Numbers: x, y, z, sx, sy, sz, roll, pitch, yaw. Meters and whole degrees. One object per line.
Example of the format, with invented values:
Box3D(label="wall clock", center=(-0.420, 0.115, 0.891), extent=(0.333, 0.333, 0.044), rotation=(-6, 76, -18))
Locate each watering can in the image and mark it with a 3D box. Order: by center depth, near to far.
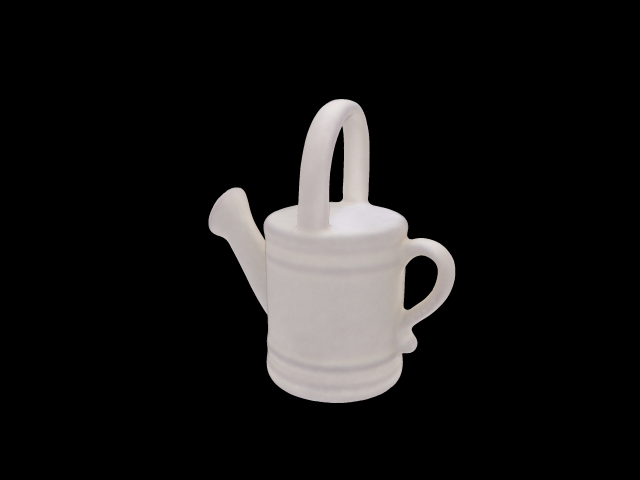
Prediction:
Box3D(label="watering can", center=(0.003, 0.002, 0.398), extent=(0.172, 0.194, 0.101), rotation=(1, 16, 3))
